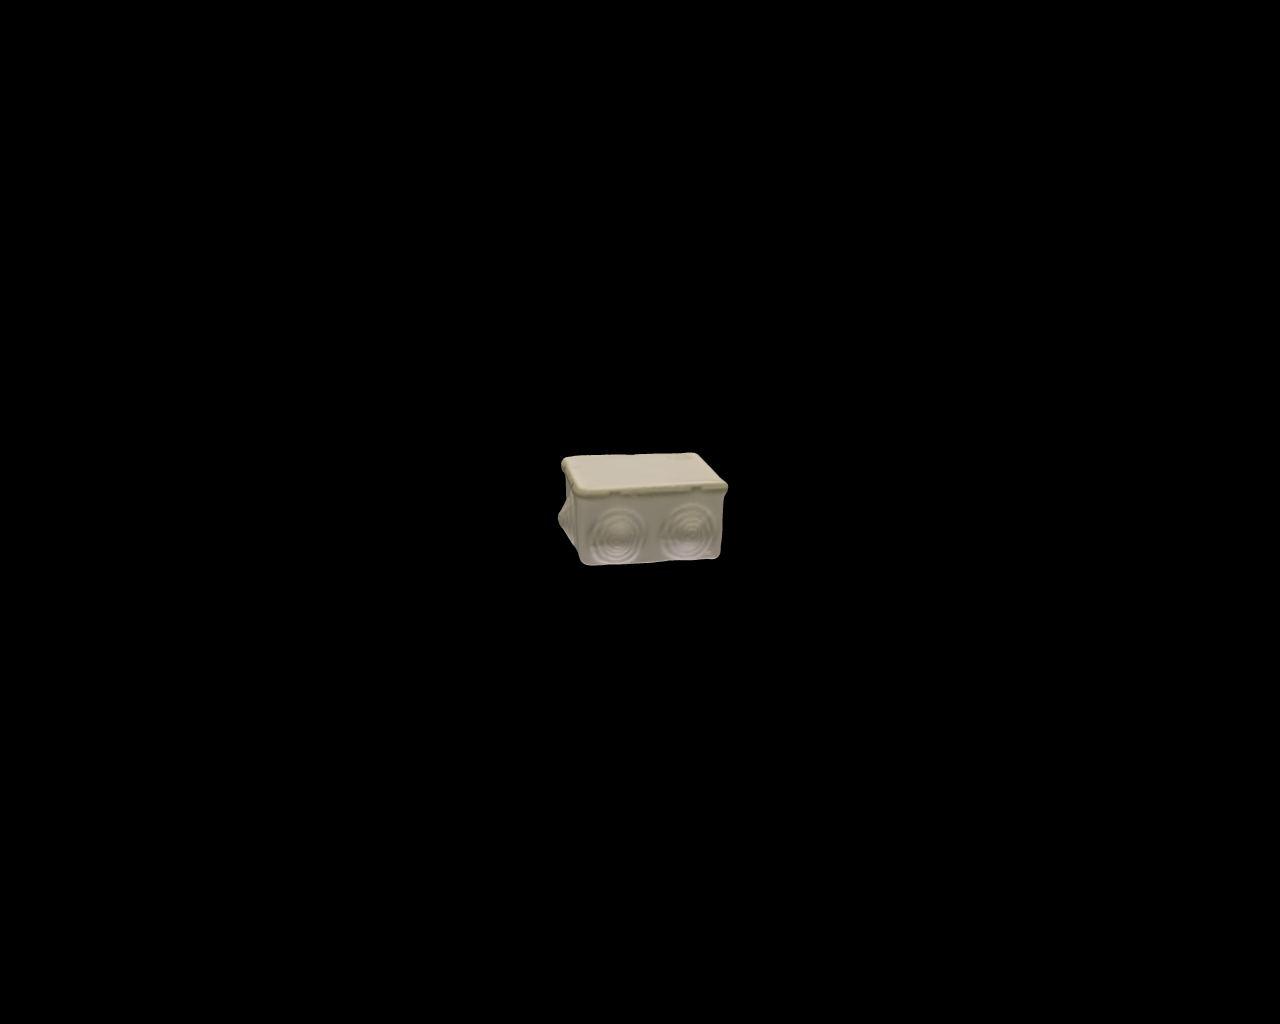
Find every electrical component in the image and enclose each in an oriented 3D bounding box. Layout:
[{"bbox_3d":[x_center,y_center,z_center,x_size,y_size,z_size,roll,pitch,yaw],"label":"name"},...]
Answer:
[{"bbox_3d":[0.001,-0.003,0.650,0.100,0.048,0.100,-3,16,-9],"label":"electrical component"}]
